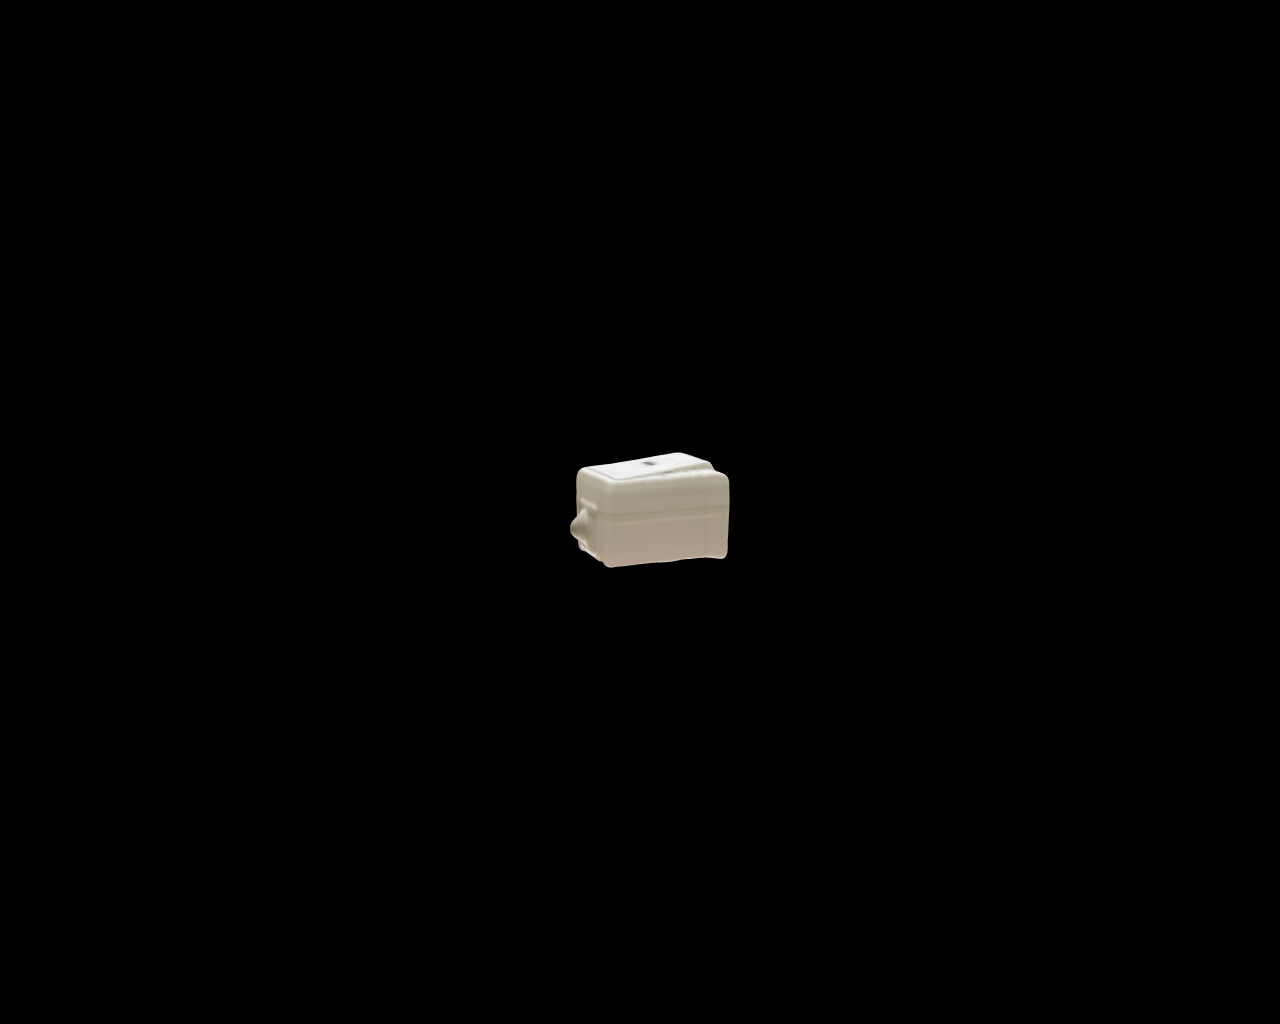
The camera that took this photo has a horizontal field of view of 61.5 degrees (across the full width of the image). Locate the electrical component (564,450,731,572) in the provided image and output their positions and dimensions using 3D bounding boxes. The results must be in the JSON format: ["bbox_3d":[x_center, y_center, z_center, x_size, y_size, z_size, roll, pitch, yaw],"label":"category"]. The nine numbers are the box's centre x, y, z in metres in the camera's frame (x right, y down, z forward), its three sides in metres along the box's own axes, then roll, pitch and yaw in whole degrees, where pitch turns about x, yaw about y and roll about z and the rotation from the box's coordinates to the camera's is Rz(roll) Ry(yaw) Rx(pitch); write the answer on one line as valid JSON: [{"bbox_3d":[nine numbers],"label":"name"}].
[{"bbox_3d":[0.001,-0.003,0.650,0.096,0.061,0.062,-4,12,-20],"label":"electrical component"}]
